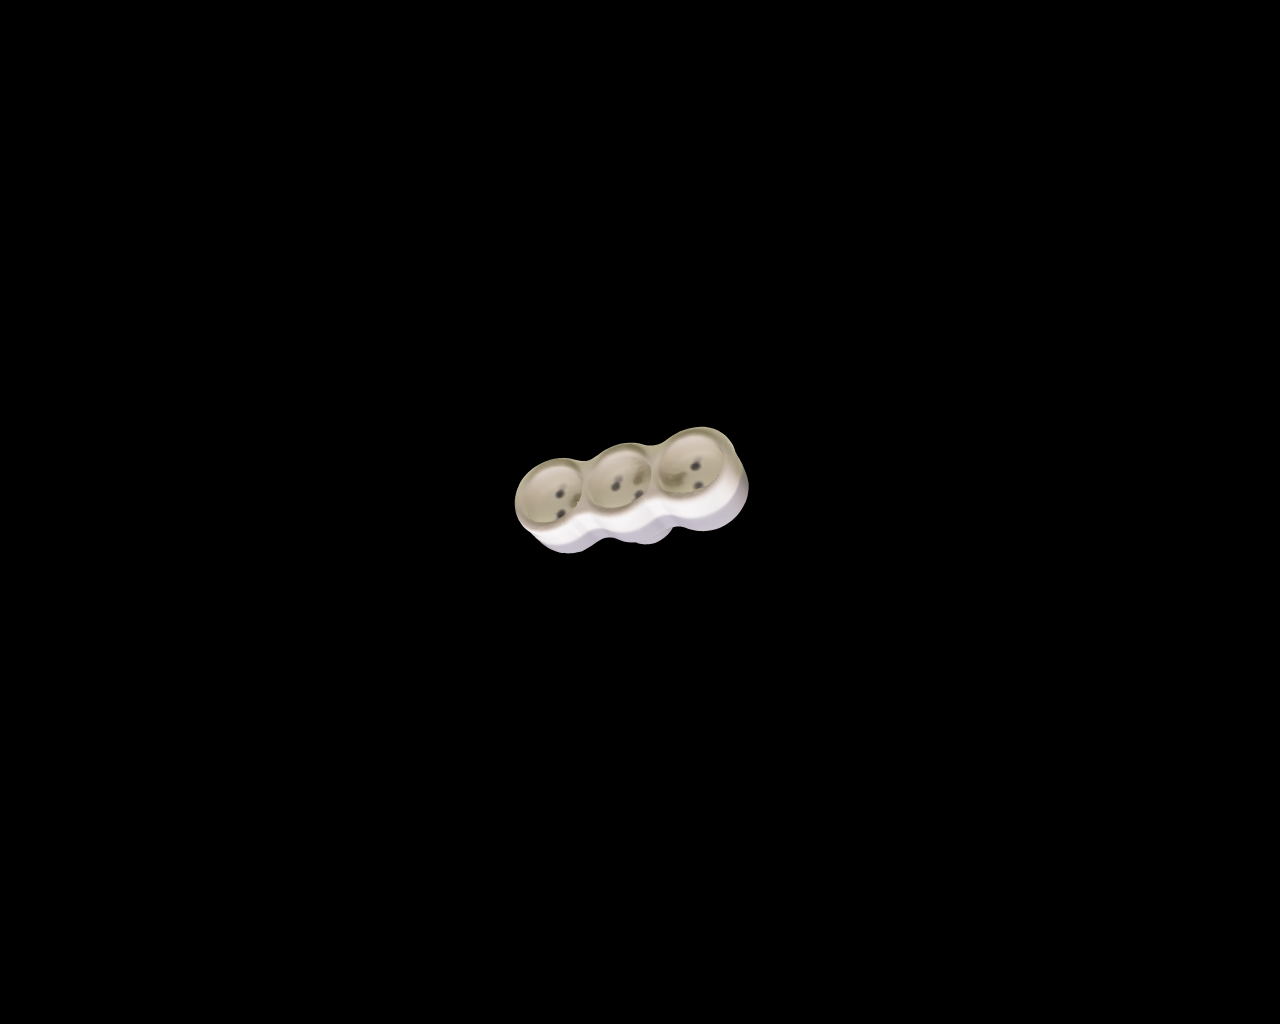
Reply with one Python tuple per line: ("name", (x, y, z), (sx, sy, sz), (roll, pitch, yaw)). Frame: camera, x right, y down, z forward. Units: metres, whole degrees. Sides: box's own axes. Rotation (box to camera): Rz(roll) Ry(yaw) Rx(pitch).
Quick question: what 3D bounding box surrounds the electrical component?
("electrical component", (0.001, -0.003, 0.650), (0.138, 0.052, 0.073), (-11, -32, 18))
